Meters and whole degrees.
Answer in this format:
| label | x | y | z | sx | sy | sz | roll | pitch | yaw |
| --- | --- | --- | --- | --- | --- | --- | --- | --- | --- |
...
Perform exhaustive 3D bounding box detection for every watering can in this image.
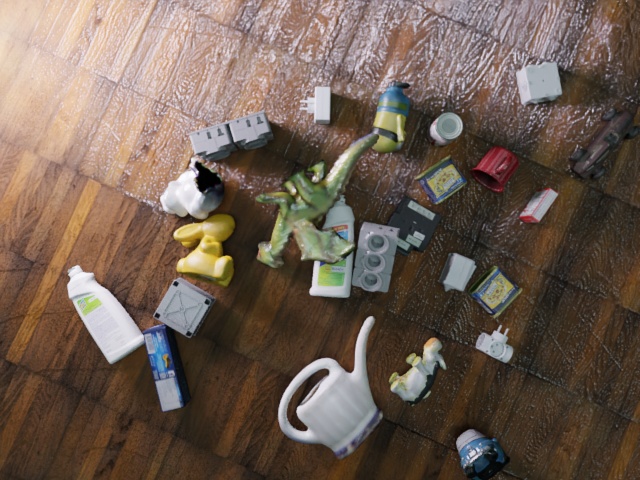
| label | x | y | z | sx | sy | sz | roll | pitch | yaw |
| --- | --- | --- | --- | --- | --- | --- | --- | --- | --- |
| watering can | 0.064 | 0.369 | 1.240 | 0.348 | 0.224 | 0.104 | -44 | 0 | -1 |

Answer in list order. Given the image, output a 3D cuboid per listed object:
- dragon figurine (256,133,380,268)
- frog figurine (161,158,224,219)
| label | x | y | z | sx | sy | sz | roll | pitch | yaw |
| --- | --- | --- | --- | --- | --- | --- | --- | --- | --- |
| dragon figurine | 0.004 | -0.062 | 1.235 | 0.408 | 0.243 | 0.123 | -27 | -2 | 15 |
| frog figurine | -0.314 | -0.106 | 1.268 | 0.123 | 0.139 | 0.157 | -4 | -33 | -51 |
